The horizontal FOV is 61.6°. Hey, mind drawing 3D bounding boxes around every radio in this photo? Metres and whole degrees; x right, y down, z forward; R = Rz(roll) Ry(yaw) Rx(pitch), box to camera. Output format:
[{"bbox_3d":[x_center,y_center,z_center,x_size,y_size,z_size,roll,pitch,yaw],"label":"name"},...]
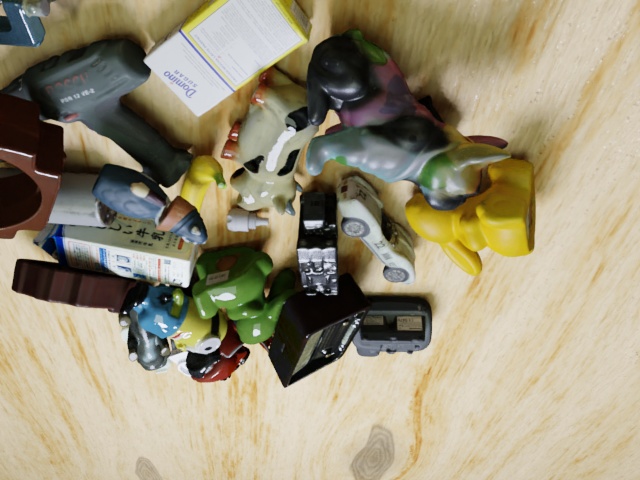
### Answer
[{"bbox_3d":[-0.005,0.153,0.894,0.131,0.073,0.229,-21,154,-26],"label":"radio"}]

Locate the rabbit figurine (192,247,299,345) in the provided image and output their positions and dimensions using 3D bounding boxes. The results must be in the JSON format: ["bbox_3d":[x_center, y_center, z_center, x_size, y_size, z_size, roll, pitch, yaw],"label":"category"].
[{"bbox_3d":[-0.112,0.094,0.889,0.159,0.121,0.170,-20,125,-1],"label":"rabbit figurine"}]

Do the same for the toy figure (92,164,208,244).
[{"bbox_3d":[-0.209,-0.044,0.688,0.154,0.064,0.057,28,93,-25],"label":"toy figure"}]

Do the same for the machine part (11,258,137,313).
[{"bbox_3d":[-0.390,0.072,0.856,0.179,0.056,0.179,12,176,1],"label":"machine part"}]

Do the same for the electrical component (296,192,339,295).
[{"bbox_3d":[-0.002,-0.002,0.777,0.058,0.115,0.134,-3,135,2],"label":"electrical component"}]

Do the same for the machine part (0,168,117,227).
[{"bbox_3d":[-0.388,-0.062,0.777,0.243,0.079,0.079,3,135,1],"label":"machine part"}]

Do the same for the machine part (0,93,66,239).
[{"bbox_3d":[-0.414,-0.088,0.622,0.201,0.087,0.201,9,146,-31],"label":"machine part"}]

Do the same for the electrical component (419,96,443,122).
[{"bbox_3d":[0.139,-0.117,0.697,0.075,0.048,0.119,-27,128,28],"label":"electrical component"}]

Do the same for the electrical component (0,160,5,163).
[{"bbox_3d":[-0.436,-0.133,0.722,0.102,0.078,0.045,28,91,-16],"label":"electrical component"}]

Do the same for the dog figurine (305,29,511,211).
[{"bbox_3d":[0.101,-0.131,0.599,0.219,0.108,0.191,6,109,13],"label":"dog figurine"}]

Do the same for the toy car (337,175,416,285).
[{"bbox_3d":[0.089,-0.010,0.790,0.056,0.073,0.201,-24,128,27],"label":"toy car"}]

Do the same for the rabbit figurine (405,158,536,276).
[{"bbox_3d":[0.209,-0.031,0.754,0.173,0.122,0.162,2,147,23],"label":"rabbit figurine"}]

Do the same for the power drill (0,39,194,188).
[{"bbox_3d":[-0.282,-0.143,0.695,0.232,0.086,0.207,-21,123,24],"label":"power drill"}]

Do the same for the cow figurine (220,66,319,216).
[{"bbox_3d":[-0.059,-0.112,0.698,0.127,0.085,0.195,26,130,-12],"label":"cow figurine"}]

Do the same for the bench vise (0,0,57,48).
[{"bbox_3d":[-0.399,-0.237,0.577,0.241,0.129,0.223,6,138,5],"label":"bench vise"}]

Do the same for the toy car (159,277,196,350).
[{"bbox_3d":[-0.237,0.129,0.972,0.089,0.053,0.201,-8,135,-10],"label":"toy car"}]

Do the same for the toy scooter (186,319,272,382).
[{"bbox_3d":[-0.152,0.199,1.000,0.184,0.075,0.135,-46,141,1],"label":"toy scooter"}]

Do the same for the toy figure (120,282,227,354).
[{"bbox_3d":[-0.228,0.122,0.873,0.180,0.089,0.082,38,154,-33],"label":"toy figure"}]

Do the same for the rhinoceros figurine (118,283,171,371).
[{"bbox_3d":[-0.321,0.168,0.983,0.073,0.112,0.190,-16,124,-19],"label":"rhinoceros figurine"}]

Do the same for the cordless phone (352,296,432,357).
[{"bbox_3d":[0.129,0.180,0.989,0.147,0.089,0.184,0,146,4],"label":"cordless phone"}]
